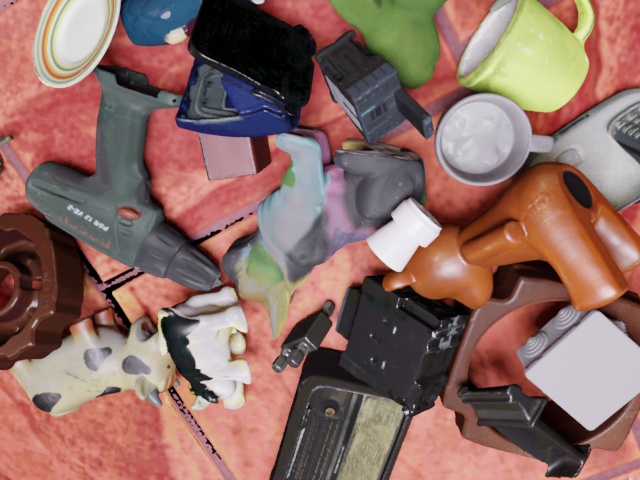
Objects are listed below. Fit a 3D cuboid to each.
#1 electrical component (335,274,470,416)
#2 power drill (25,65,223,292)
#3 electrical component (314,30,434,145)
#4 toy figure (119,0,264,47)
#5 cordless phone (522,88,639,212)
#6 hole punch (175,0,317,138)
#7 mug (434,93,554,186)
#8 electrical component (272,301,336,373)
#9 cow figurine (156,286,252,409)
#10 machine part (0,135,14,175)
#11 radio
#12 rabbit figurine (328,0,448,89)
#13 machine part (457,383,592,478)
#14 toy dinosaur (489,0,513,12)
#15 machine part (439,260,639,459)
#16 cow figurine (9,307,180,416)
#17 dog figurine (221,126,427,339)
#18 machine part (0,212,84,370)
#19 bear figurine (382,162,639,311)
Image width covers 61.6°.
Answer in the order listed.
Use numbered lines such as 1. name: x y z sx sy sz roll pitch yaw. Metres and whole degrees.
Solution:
1. electrical component: 0.078 0.102 0.577 0.134 0.058 0.114 28 108 42
2. power drill: -0.188 -0.069 0.579 0.232 0.086 0.207 21 114 1
3. electrical component: 0.050 -0.127 0.493 0.048 0.074 0.119 -34 64 1
4. toy figure: -0.119 -0.236 0.532 0.155 0.058 0.064 -15 110 4
5. cordless phone: 0.280 -0.060 0.479 0.146 0.184 0.088 -35 104 13
6. hole punch: -0.070 -0.150 0.499 0.116 0.142 0.092 19 135 -18
7. mug: 0.160 -0.100 0.518 0.110 0.107 0.080 -1 105 4
8. electrical component: -0.017 0.110 0.615 0.021 0.094 0.063 44 142 -11
9. cow figurine: -0.128 0.136 0.606 0.098 0.068 0.167 -10 124 -17
10. machine part: -0.450 -0.066 0.596 0.243 0.079 0.079 -21 103 10
11. radio: 0.018 0.250 0.645 0.131 0.073 0.229 16 106 0
12. rabbit figurine: 0.081 -0.226 0.490 0.159 0.121 0.170 19 121 3
13. machine part: 0.207 0.186 0.530 0.139 0.039 0.084 41 142 -15
14. toy dinosaur: 0.293 -0.353 0.421 0.405 0.192 0.131 -30 115 27
15. machine part: 0.240 0.129 0.587 0.202 0.087 0.200 13 107 0
16. cow figurine: -0.254 0.150 0.637 0.195 0.085 0.127 -25 96 9
17. dog figurine: -0.001 -0.002 0.564 0.192 0.108 0.219 13 111 -1
18. machine part: -0.349 0.057 0.600 0.179 0.056 0.179 -4 75 14
19. bear figurine: 0.164 0.021 0.492 0.132 0.120 0.196 55 132 9
